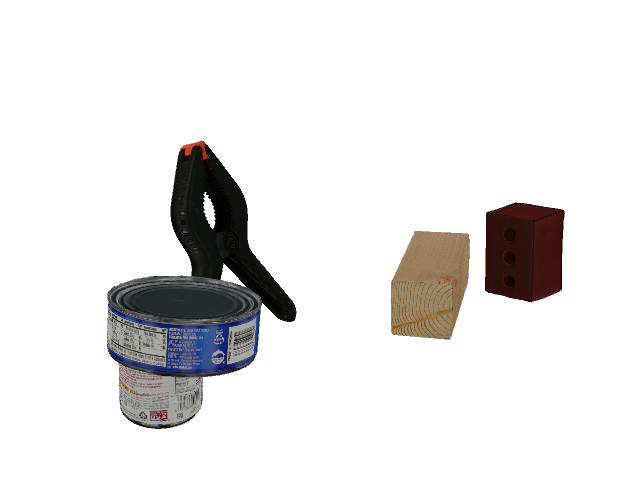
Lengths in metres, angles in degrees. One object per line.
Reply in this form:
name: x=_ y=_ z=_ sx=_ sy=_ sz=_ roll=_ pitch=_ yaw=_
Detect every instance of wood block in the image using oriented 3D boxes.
wood block: x=0.170 y=0.064 z=1.628 sx=0.091 sy=0.090 sz=0.206 roll=4 pitch=22 yaw=13

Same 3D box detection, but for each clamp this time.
clamp: x=-0.092 y=0.008 z=1.040 sx=0.036 sy=0.210 sz=0.164 roll=-9 pitch=1 yaw=36

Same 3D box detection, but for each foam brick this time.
foam brick: x=0.184 y=0.010 z=0.963 sx=0.053 sy=0.078 sz=0.051 roll=12 pitch=22 yaw=42

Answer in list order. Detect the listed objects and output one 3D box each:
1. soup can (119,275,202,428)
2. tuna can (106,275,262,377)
soup can: x=-0.126 y=0.088 z=0.842 sx=0.068 sy=0.102 sz=0.068 roll=3 pitch=28 yaw=-2
tuna can: x=-0.076 y=0.047 z=0.597 sx=0.086 sy=0.034 sz=0.086 roll=4 pitch=13 yaw=-1
